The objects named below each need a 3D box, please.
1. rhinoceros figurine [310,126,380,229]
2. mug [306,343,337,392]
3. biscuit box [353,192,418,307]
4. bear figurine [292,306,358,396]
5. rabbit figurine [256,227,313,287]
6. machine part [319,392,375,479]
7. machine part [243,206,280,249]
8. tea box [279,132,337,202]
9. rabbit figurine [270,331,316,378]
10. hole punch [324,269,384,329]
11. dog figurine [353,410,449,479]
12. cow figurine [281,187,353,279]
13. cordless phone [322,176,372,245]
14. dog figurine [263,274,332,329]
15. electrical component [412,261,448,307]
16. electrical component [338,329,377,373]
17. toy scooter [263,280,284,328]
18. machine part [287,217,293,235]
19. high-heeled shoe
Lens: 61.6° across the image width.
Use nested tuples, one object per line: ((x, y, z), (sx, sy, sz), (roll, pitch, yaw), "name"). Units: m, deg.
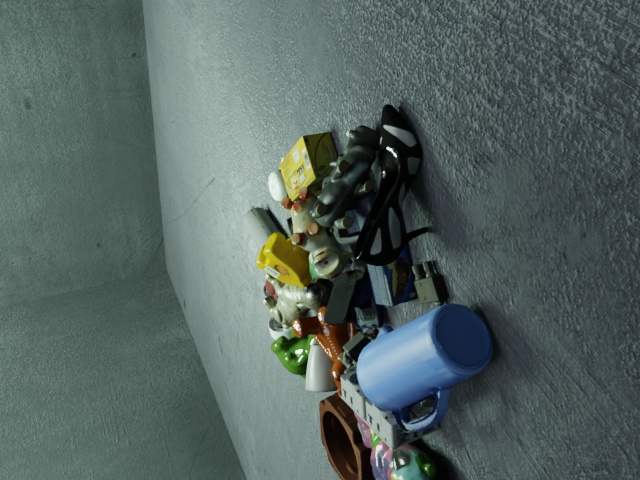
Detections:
((0.050, -0.107, 0.941), (0.190, 0.073, 0.112), (-63, 10, 5), "rhinoceros figurine")
((0.018, 0.298, 1.269), (0.081, 0.110, 0.107), (120, 146, -87), "mug")
((0.117, 0.013, 0.957), (0.063, 0.059, 0.202), (-3, 100, 68), "biscuit box")
((0.036, 0.252, 1.184), (0.120, 0.132, 0.196), (-26, 69, 34), "bear figurine")
((-0.039, 0.011, 1.213), (0.162, 0.173, 0.121), (26, 146, 1), "rabbit figurine")
((0.080, 0.468, 1.252), (0.201, 0.087, 0.201), (34, 131, 56), "machine part")
((-0.154, -0.016, 1.518), (0.243, 0.079, 0.079), (51, 146, 42), "machine part")
((-0.023, -0.154, 1.166), (0.169, 0.068, 0.098), (-31, 74, 66), "tea box")
((-0.027, 0.288, 1.363), (0.170, 0.121, 0.159), (-36, 73, 49), "rabbit figurine")
((0.077, 0.125, 1.097), (0.142, 0.092, 0.115), (153, 134, -68), "hole punch")
((0.146, 0.402, 1.051), (0.191, 0.108, 0.219), (111, 141, -53), "dog figurine")
((-0.002, -0.003, 1.121), (0.085, 0.127, 0.195), (-33, 56, 20), "cow figurine")
((0.044, -0.059, 1.082), (0.184, 0.089, 0.146), (163, 92, -78), "cordless phone")
((-0.043, 0.160, 1.291), (0.191, 0.121, 0.172), (27, 132, 53), "dog figurine")
((0.183, 0.083, 0.895), (0.063, 0.021, 0.094), (-32, 74, 66), "electrical component")
((0.083, 0.230, 1.112), (0.078, 0.102, 0.045), (59, 168, -25), "electrical component")
((-0.097, 0.139, 1.472), (0.135, 0.075, 0.184), (-62, 31, 34), "toy scooter")
((-0.056, -0.041, 1.336), (0.138, 0.039, 0.084), (107, 151, -58), "machine part")
((0.091, -0.086, 0.855), (0.086, 0.145, 0.248), (-17, 88, 65), "high-heeled shoe")
